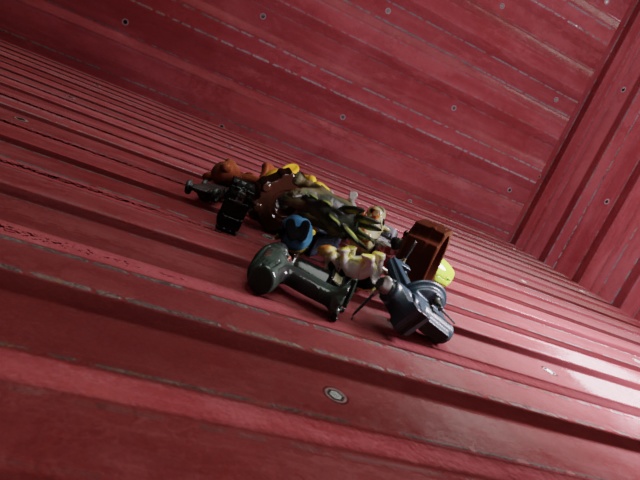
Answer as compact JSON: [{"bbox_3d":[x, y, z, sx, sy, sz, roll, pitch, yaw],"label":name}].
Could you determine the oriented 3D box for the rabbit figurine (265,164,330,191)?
[{"bbox_3d":[-0.075,-0.151,1.481,0.173,0.121,0.162,21,29,-22],"label":"rabbit figurine"}]

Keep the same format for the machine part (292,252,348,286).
[{"bbox_3d":[-0.003,0.072,1.179,0.139,0.039,0.084,25,21,-2],"label":"machine part"}]

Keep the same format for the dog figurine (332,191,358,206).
[{"bbox_3d":[0.074,-0.053,1.730,0.121,0.172,0.190,13,-22,14],"label":"dog figurine"}]

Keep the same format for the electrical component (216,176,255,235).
[{"bbox_3d":[-0.202,-0.085,1.280,0.058,0.114,0.134,24,12,-15],"label":"electrical component"}]

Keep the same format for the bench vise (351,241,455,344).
[{"bbox_3d":[0.178,0.109,1.115,0.223,0.129,0.241,26,28,-24],"label":"bench vise"}]

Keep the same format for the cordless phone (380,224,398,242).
[{"bbox_3d":[0.187,-0.027,1.806,0.147,0.088,0.184,25,9,6],"label":"cordless phone"}]

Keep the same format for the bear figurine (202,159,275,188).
[{"bbox_3d":[-0.239,-0.190,1.578,0.195,0.120,0.132,31,48,-39],"label":"bear figurine"}]

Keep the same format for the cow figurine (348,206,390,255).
[{"bbox_3d":[0.151,-0.028,1.592,0.086,0.127,0.195,7,48,22],"label":"cow figurine"}]

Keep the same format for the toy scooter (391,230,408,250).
[{"bbox_3d":[0.293,0.007,1.552,0.135,0.075,0.184,0,5,26],"label":"toy scooter"}]

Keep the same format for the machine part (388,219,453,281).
[{"bbox_3d":[0.242,0.052,1.313,0.087,0.201,0.201,24,13,18],"label":"machine part"}]

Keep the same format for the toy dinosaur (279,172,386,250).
[{"bbox_3d":[0.045,-0.051,1.305,0.199,0.105,0.471,32,5,24],"label":"toy dinosaur"}]

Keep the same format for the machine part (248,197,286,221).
[{"bbox_3d":[-0.141,-0.098,1.519,0.079,0.079,0.243,26,12,10],"label":"machine part"}]

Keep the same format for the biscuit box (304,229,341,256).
[{"bbox_3d":[-0.003,-0.004,1.420,0.059,0.062,0.202,27,13,18],"label":"biscuit box"}]

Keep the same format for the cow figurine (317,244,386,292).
[{"bbox_3d":[0.065,0.062,1.245,0.168,0.098,0.068,12,13,36],"label":"cow figurine"}]

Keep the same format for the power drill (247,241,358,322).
[{"bbox_3d":[-0.033,0.068,1.047,0.207,0.086,0.232,29,15,7],"label":"power drill"}]

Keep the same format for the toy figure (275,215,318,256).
[{"bbox_3d":[-0.056,-0.009,1.216,0.082,0.089,0.180,32,-3,-2],"label":"toy figure"}]

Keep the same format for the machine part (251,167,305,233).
[{"bbox_3d":[-0.092,-0.095,1.381,0.179,0.179,0.056,18,18,-25],"label":"machine part"}]

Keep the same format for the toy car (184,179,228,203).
[{"bbox_3d":[-0.293,-0.127,1.421,0.089,0.053,0.202,20,9,1],"label":"toy car"}]
